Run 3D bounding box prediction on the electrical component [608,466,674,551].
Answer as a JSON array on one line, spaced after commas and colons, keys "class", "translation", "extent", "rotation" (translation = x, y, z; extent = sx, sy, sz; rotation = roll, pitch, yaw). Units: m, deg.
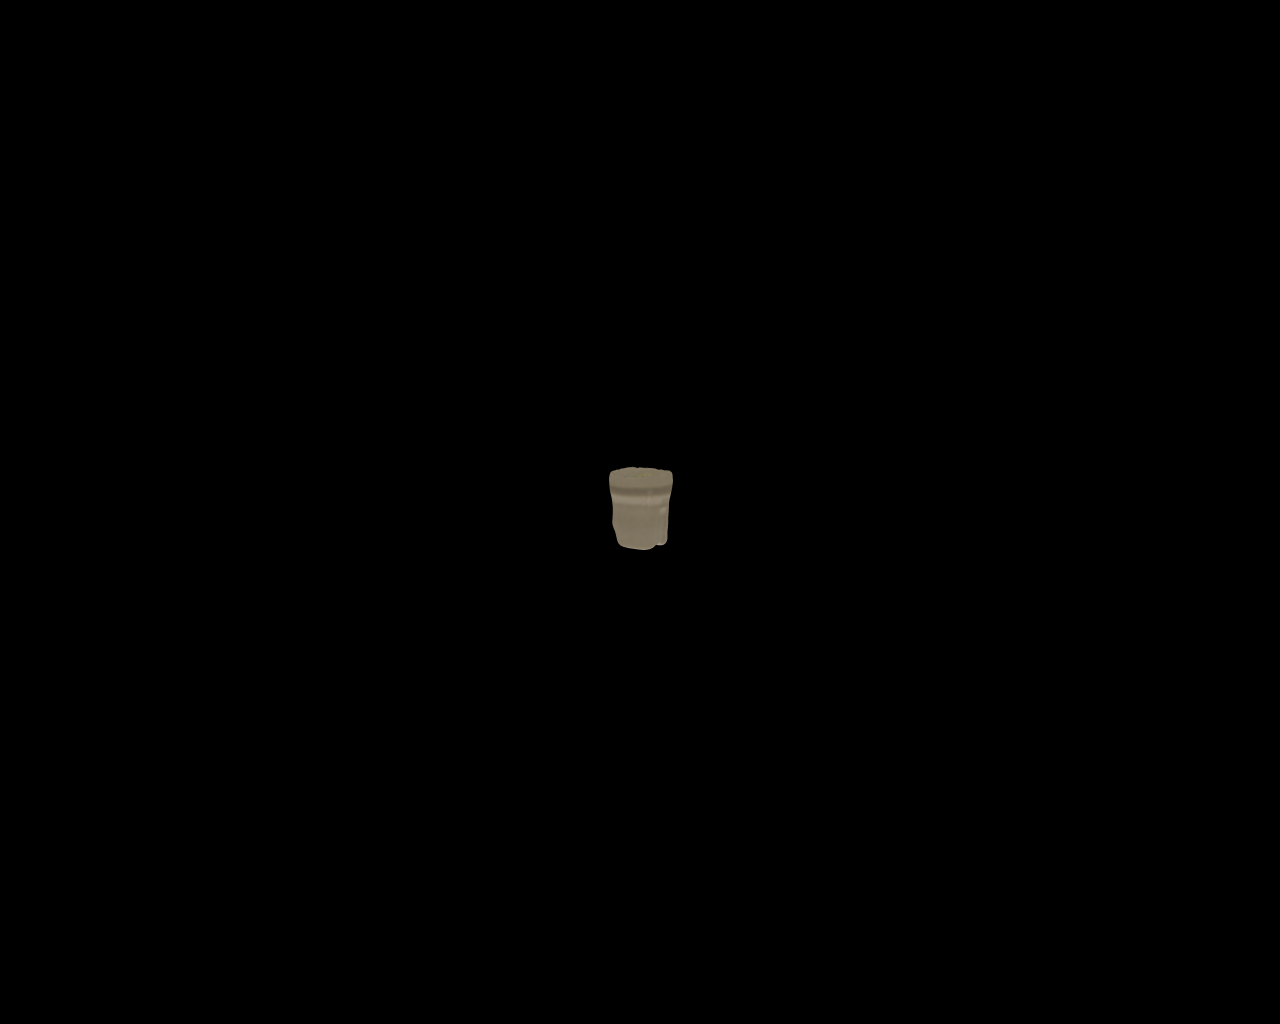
[{"class": "electrical component", "translation": [0.001, -0.003, 0.650], "extent": [0.040, 0.046, 0.040], "rotation": [0, 9, 0]}]
